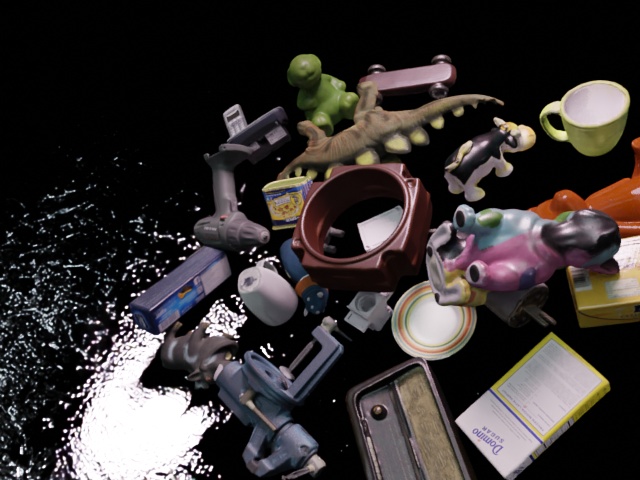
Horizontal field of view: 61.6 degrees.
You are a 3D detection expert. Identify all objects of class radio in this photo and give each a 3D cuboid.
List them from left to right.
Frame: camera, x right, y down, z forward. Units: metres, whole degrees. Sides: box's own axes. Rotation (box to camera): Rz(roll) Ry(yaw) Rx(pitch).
[{"bbox_3d":[0.124,0.285,0.708,0.131,0.073,0.230,-25,50,12],"label":"radio"}]

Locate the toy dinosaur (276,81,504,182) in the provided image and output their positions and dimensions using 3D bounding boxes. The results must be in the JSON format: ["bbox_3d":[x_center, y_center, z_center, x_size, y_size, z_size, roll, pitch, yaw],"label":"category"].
[{"bbox_3d":[0.103,-0.193,1.031,0.472,0.105,0.198,-26,57,23],"label":"toy dinosaur"}]

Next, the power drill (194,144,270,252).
[{"bbox_3d":[-0.170,-0.079,1.059,0.232,0.086,0.207,-10,84,50],"label":"power drill"}]

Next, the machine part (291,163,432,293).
[{"bbox_3d":[0.066,-0.023,0.858,0.201,0.087,0.201,1,58,30],"label":"machine part"}]

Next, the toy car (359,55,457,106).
[{"bbox_3d":[0.178,-0.322,1.103,0.202,0.053,0.089,-3,68,23],"label":"toy car"}]

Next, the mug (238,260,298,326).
[{"bbox_3d":[-0.095,0.082,0.947,0.081,0.107,0.109,-12,56,21],"label":"mug"}]

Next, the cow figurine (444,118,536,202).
[{"bbox_3d":[0.282,-0.150,0.900,0.167,0.098,0.068,-42,42,-1],"label":"cow figurine"}]

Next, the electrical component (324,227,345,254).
[{"bbox_3d":[-0.002,-0.003,1.008,0.094,0.021,0.063,12,66,36],"label":"electrical component"}]

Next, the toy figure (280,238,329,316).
[{"bbox_3d":[-0.023,0.065,0.947,0.058,0.064,0.155,-14,57,-22],"label":"toy figure"}]

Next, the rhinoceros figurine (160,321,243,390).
[{"bbox_3d":[-0.208,0.205,0.949,0.191,0.073,0.112,5,61,32],"label":"rhinoceros figurine"}]

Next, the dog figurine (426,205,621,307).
[{"bbox_3d":[0.268,0.018,0.695,0.219,0.191,0.108,-3,68,-13],"label":"dog figurine"}]

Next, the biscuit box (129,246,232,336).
[{"bbox_3d":[-0.257,0.091,1.008,0.063,0.059,0.203,13,38,34],"label":"biscuit box"}]

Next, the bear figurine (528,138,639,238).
[{"bbox_3d":[0.390,-0.054,0.758,0.196,0.131,0.120,-7,39,19],"label":"bear figurine"}]

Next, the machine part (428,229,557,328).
[{"bbox_3d":[0.247,0.049,0.798,0.079,0.079,0.243,-43,48,-3],"label":"machine part"}]

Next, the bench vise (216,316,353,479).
[{"bbox_3d":[-0.041,0.228,0.814,0.240,0.128,0.224,-50,52,-3],"label":"bench vise"}]

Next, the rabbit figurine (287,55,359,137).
[{"bbox_3d":[-0.006,-0.329,1.133,0.121,0.170,0.159,-30,50,8],"label":"rabbit figurine"}]

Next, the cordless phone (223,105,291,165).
[{"bbox_3d":[-0.152,-0.275,1.240,0.147,0.088,0.184,-32,45,7],"label":"cordless phone"}]

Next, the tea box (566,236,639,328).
[{"bbox_3d":[0.420,0.050,0.705,0.170,0.068,0.098,-10,56,22],"label":"tea box"}]
